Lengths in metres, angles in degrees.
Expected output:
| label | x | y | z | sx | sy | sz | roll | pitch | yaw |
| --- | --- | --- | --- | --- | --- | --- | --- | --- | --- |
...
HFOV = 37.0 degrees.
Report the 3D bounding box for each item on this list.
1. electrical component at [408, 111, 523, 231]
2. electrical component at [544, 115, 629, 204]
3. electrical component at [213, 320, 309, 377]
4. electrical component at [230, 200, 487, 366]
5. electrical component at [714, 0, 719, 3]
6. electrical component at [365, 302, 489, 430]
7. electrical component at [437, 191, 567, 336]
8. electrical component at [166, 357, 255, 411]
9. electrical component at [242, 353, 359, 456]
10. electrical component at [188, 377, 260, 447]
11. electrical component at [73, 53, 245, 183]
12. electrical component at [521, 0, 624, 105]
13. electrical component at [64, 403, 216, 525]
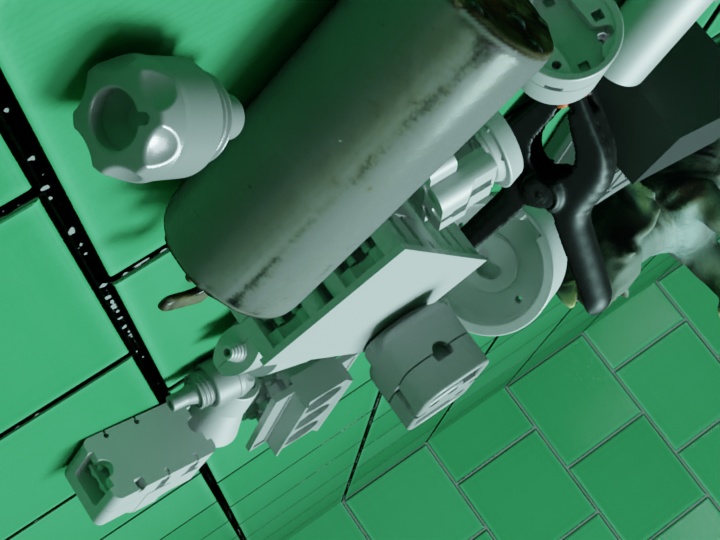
| label | x | y | z | sx | sy | sz | roll | pitch | yaw |
| --- | --- | --- | --- | --- | --- | --- | --- | --- | --- |
| electrical component | 0.055 | -0.063 | 0.614 | 0.057 | 0.058 | 0.078 | -31 | 166 | -8 |
| electrical component | 0.206 | -0.106 | 0.837 | 0.113 | 0.057 | 0.078 | -31 | 166 | -20 |
| electrical component | -0.065 | 0.049 | 0.722 | 0.043 | 0.043 | 0.081 | -43 | 165 | 27 |
| electrical component | 0.000 | 0.000 | 0.682 | 0.105 | 0.060 | 0.186 | -40 | 166 | 15 |
| electrical component | 0.244 | -0.192 | 0.678 | 0.040 | 0.040 | 0.046 | -28 | 169 | -30 |
| electrical component | 0.043 | 0.064 | 0.739 | 0.054 | 0.059 | 0.095 | -32 | 166 | -18 |
| electrical component | 0.105 | -0.009 | 0.821 | 0.108 | 0.108 | 0.060 | -44 | 170 | 29 |
| electrical component | -0.106 | 0.081 | 0.750 | 0.061 | 0.035 | 0.035 | -25 | 163 | -32 |
| electrical component | -0.055 | 0.094 | 0.859 | 0.079 | 0.063 | 0.121 | -29 | 165 | -27 |
| electrical component | -0.102 | 0.099 | 0.810 | 0.044 | 0.044 | 0.065 | -23 | 156 | -44 |
| electrical component | -0.066 | -0.053 | 0.378 | 0.043 | 0.043 | 0.062 | -43 | 166 | 28 |
| electrical component | 0.106 | -0.117 | 0.564 | 0.055 | 0.055 | 0.047 | -35 | 170 | -3 |
| electrical component | -0.160 | 0.139 | 0.780 | 0.089 | 0.050 | 0.055 | -22 | 160 | -43 |
